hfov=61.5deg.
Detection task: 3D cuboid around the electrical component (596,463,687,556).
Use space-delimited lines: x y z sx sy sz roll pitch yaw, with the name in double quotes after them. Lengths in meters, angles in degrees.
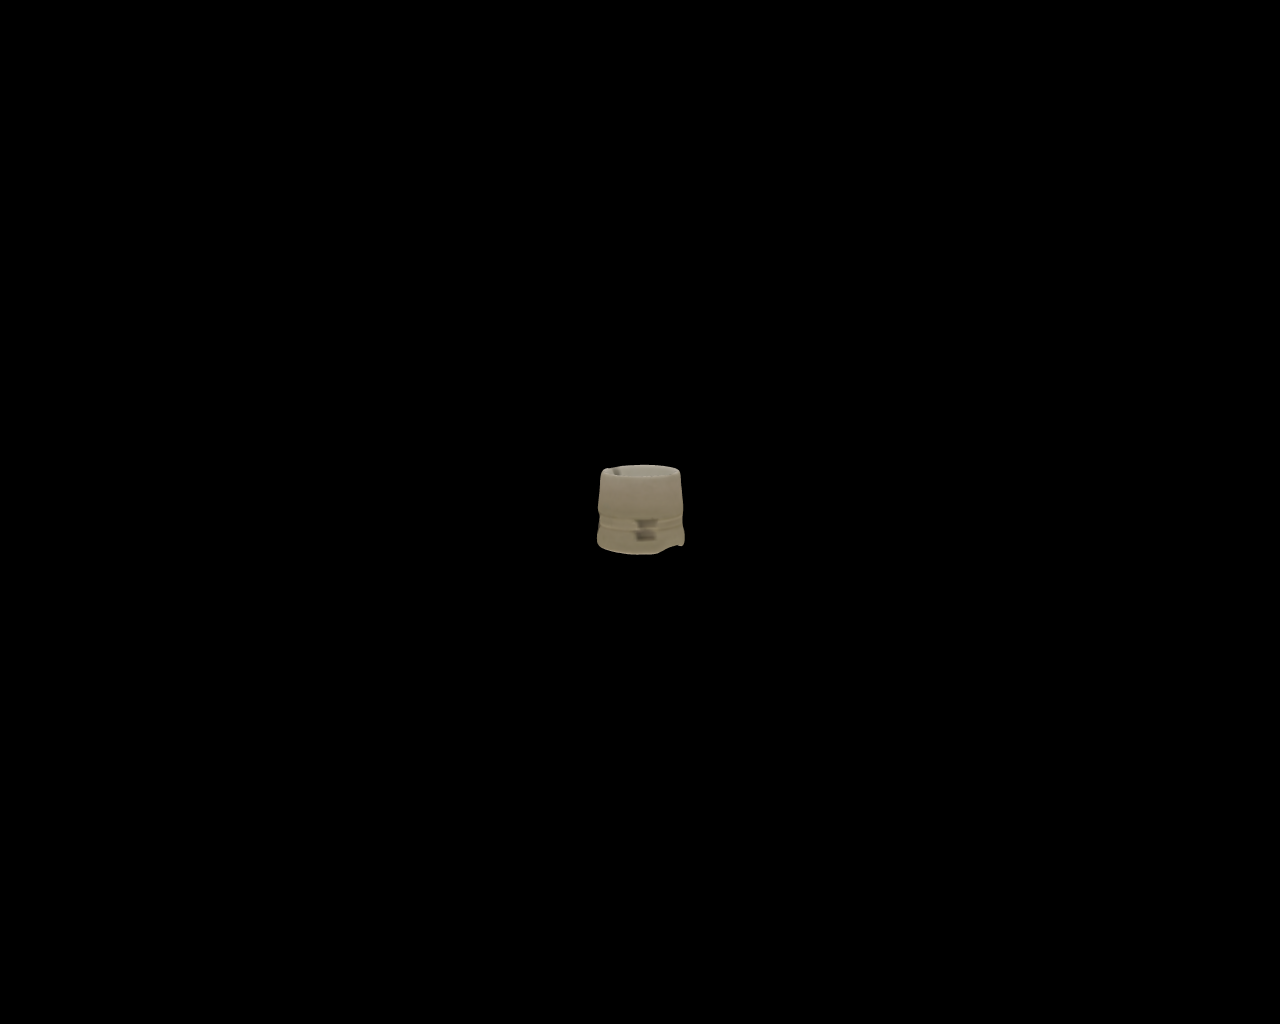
0.001 -0.003 0.650 0.055 0.047 0.055 0 11 0 "electrical component"
